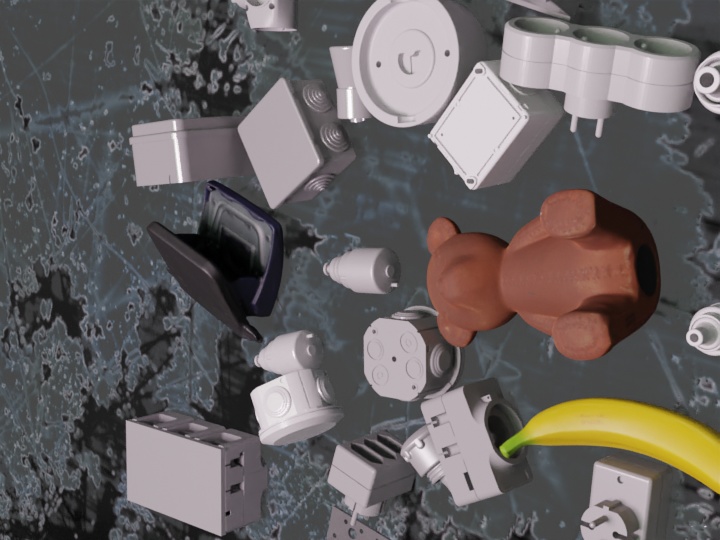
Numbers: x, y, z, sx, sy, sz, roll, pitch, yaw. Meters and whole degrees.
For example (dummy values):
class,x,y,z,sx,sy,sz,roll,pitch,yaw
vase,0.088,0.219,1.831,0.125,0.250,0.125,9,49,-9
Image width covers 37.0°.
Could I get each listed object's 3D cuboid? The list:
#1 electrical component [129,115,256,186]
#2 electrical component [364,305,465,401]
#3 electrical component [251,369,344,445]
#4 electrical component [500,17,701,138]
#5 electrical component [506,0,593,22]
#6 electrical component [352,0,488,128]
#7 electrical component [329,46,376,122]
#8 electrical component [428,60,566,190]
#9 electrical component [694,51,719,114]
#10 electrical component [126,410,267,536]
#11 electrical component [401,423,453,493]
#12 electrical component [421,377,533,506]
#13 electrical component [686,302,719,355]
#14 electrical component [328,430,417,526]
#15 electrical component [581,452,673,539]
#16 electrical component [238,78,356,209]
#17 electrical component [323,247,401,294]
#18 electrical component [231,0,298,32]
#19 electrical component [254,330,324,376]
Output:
class,x,y,z,sx,sy,sz,roll,pitch,yaw
electrical component,-0.153,-0.114,1.022,0.078,0.113,0.057,0,98,41
electrical component,0.045,0.072,0.913,0.080,0.051,0.080,6,99,41
electrical component,-0.059,0.127,0.993,0.080,0.080,0.051,-34,68,39
electrical component,0.166,-0.131,0.766,0.138,0.052,0.073,16,121,22
electrical component,0.112,-0.238,0.802,0.121,0.079,0.063,30,99,35
electrical component,0.053,-0.169,0.869,0.108,0.060,0.108,6,100,41
electrical component,-0.003,-0.161,0.934,0.044,0.044,0.065,8,106,40
electrical component,0.105,-0.109,0.836,0.061,0.061,0.096,54,133,21
electrical component,0.242,-0.124,0.709,0.048,0.062,0.048,6,99,41
electrical component,-0.170,0.205,1.111,0.150,0.062,0.089,8,100,40
electrical component,0.068,0.161,0.910,0.062,0.048,0.048,52,125,16
electrical component,0.098,0.138,0.875,0.056,0.050,0.089,-28,77,40
electrical component,0.240,0.042,0.731,0.035,0.061,0.035,7,100,41
electrical component,0.008,0.191,0.950,0.047,0.066,0.076,28,113,35
electrical component,0.187,0.186,0.787,0.047,0.076,0.083,12,103,40
electrical component,-0.057,-0.115,0.972,0.100,0.048,0.099,-38,71,47
electrical component,0.000,0.000,0.951,0.078,0.040,0.040,2,97,41
electrical component,-0.092,-0.261,0.995,0.079,0.044,0.077,8,101,40
electrical component,-0.070,0.081,1.022,0.078,0.040,0.040,-15,86,41
